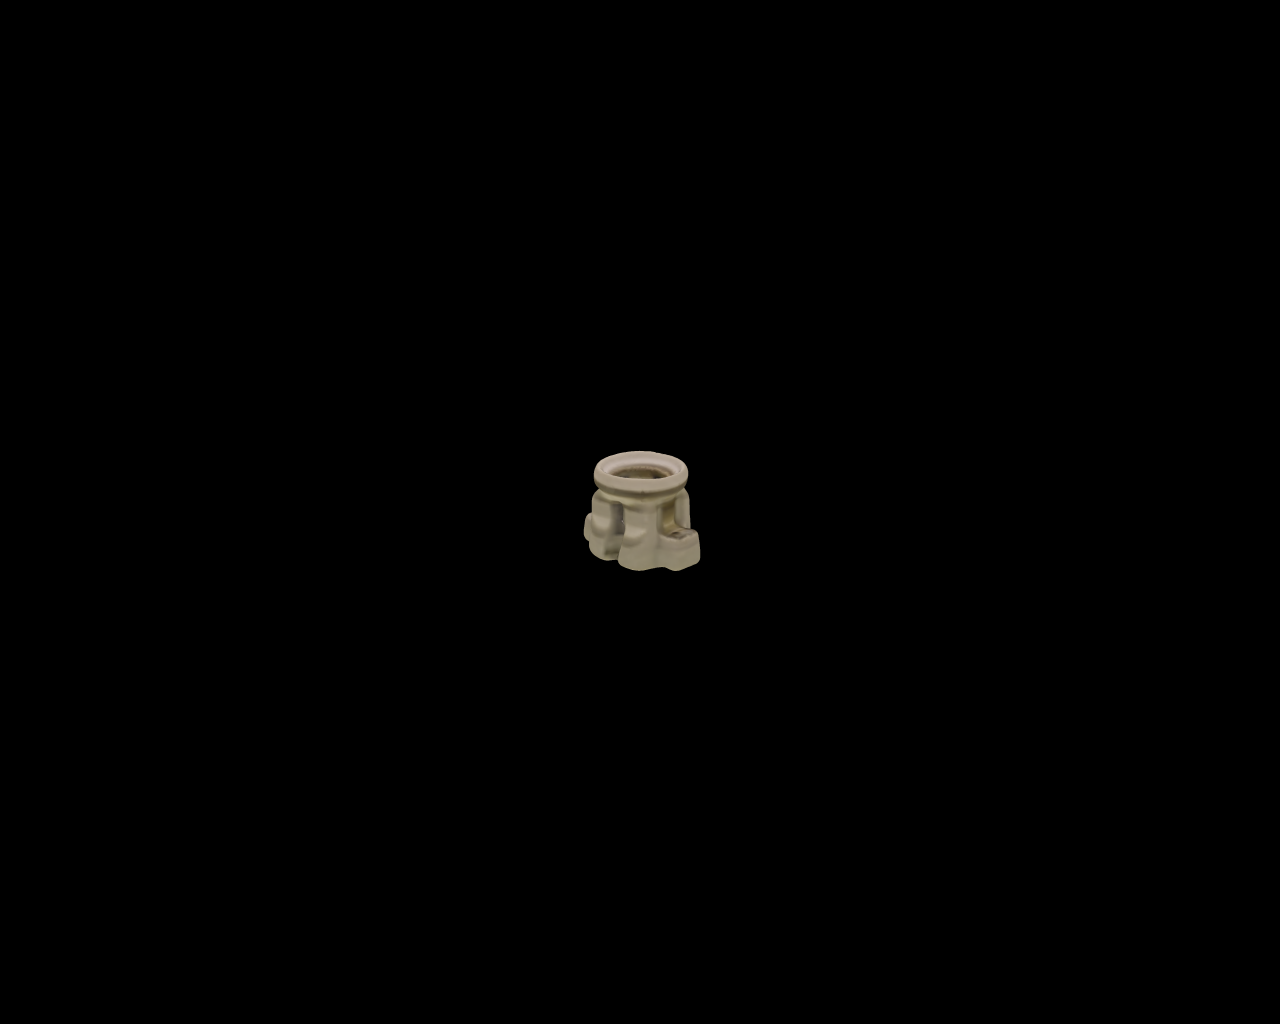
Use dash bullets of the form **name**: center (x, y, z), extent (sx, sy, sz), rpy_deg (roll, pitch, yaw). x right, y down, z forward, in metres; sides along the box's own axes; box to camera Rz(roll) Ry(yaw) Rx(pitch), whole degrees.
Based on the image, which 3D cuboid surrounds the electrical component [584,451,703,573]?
- **electrical component**: center (0.001, -0.003, 0.650), extent (0.078, 0.056, 0.058), rpy_deg (17, 27, 38)
